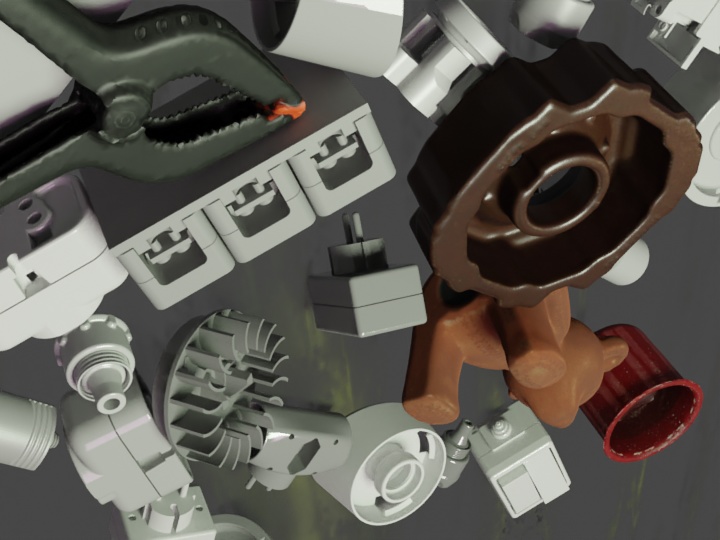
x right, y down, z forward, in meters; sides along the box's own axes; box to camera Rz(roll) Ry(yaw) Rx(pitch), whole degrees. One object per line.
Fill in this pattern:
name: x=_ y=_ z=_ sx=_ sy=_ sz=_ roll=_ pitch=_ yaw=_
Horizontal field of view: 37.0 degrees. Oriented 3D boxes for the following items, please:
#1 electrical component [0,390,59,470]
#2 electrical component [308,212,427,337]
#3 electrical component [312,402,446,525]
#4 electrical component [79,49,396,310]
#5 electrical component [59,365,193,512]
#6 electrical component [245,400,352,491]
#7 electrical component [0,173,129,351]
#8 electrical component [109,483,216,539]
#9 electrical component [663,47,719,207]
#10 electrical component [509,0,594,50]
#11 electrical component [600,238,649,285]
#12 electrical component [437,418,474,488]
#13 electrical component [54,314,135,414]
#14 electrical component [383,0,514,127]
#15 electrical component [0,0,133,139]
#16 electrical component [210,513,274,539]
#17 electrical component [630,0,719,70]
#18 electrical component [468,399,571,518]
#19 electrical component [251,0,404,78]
electrical component: x=-0.225 y=0.097 z=0.672 sx=0.081 sy=0.043 sz=0.043 roll=27 pitch=112 yaw=-42
electrical component: x=0.000 y=0.000 z=0.696 sx=0.047 sy=0.083 sz=0.075 roll=-12 pitch=94 yaw=-21
electrical component: x=0.017 y=0.152 z=0.859 sx=0.099 sy=0.064 sz=0.099 roll=-17 pitch=124 yaw=-27
electrical component: x=-0.068 y=-0.055 z=0.590 sx=0.150 sy=0.089 sz=0.061 roll=-30 pitch=136 yaw=-2
electrical component: x=-0.158 y=0.114 z=0.717 sx=0.059 sy=0.053 sz=0.095 roll=-26 pitch=136 yaw=-7
electrical component: x=-0.058 y=0.136 z=0.799 sx=0.077 sy=0.043 sz=0.079 roll=14 pitch=120 yaw=-37
electrical component: x=-0.181 y=-0.001 z=0.600 sx=0.095 sy=0.053 sz=0.059 roll=-30 pitch=136 yaw=-2
electrical component: x=-0.142 y=0.178 z=0.787 sx=0.066 sy=0.047 sz=0.076 roll=-2 pitch=129 yaw=-28
electrical component: x=0.251 y=-0.105 z=0.745 sx=0.108 sy=0.060 sz=0.108 roll=-15 pitch=134 yaw=-17
electrical component: x=0.119 y=-0.164 z=0.631 sx=0.043 sy=0.043 sz=0.062 roll=9 pitch=122 yaw=-35
electrical component: x=0.181 y=-0.016 z=0.800 sx=0.078 sy=0.040 sz=0.040 roll=22 pitch=115 yaw=-40
electrical component: x=0.076 y=0.149 z=0.893 sx=0.035 sy=0.035 sz=0.061 roll=9 pitch=121 yaw=-35
electrical component: x=-0.160 y=0.061 z=0.662 sx=0.048 sy=0.062 sz=0.048 roll=-15 pitch=134 yaw=-16
electrical component: x=0.051 y=-0.121 z=0.622 sx=0.057 sy=0.058 sz=0.078 roll=-43 pitch=136 yaw=16
electrical component: x=-0.169 y=-0.127 z=0.489 sx=0.150 sy=0.061 sz=0.089 roll=-47 pitch=134 yaw=15
electrical component: x=-0.099 y=0.251 z=0.837 sx=0.108 sy=0.108 sz=0.060 roll=-35 pitch=142 yaw=3
electrical component: x=0.207 y=-0.174 z=0.674 sx=0.064 sy=0.042 sz=0.081 roll=14 pitch=120 yaw=-33
electrical component: x=0.134 y=0.160 z=0.916 sx=0.062 sy=0.061 sz=0.096 roll=-31 pitch=136 yaw=-1
electrical component: x=-0.016 y=-0.148 z=0.531 sx=0.064 sy=0.099 sz=0.099 roll=3 pitch=127 yaw=-23
